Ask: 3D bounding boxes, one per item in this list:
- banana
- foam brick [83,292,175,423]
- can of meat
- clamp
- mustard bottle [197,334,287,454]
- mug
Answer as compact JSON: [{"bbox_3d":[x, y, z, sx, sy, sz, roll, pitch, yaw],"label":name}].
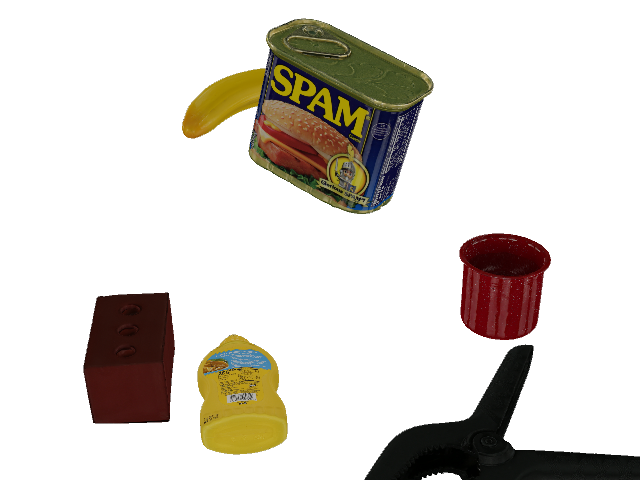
[{"bbox_3d":[-0.066,-0.145,1.090,0.197,0.037,0.070,-13,52,-37],"label":"banana"},{"bbox_3d":[-0.128,0.080,0.726,0.053,0.051,0.078,-3,34,-3],"label":"foam brick"},{"bbox_3d":[0.008,-0.075,0.655,0.102,0.084,0.057,31,39,20],"label":"can of meat"},{"bbox_3d":[0.107,0.137,0.693,0.209,0.036,0.165,-14,31,-19],"label":"clamp"},{"bbox_3d":[-0.095,0.168,1.248,0.096,0.058,0.191,-6,29,-6],"label":"mustard bottle"},{"bbox_3d":[0.187,0.044,1.122,0.093,0.081,0.117,-5,29,-8],"label":"mug"}]
